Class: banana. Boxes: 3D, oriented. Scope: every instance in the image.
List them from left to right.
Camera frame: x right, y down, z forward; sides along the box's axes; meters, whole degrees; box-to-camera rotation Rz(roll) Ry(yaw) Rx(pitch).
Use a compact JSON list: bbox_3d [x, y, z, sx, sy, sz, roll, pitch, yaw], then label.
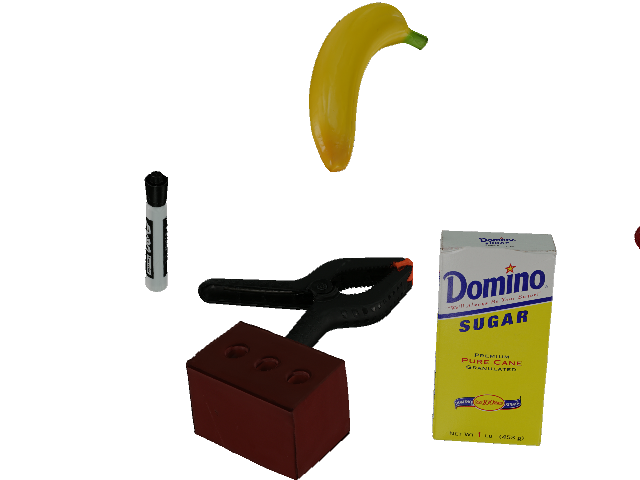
[{"bbox_3d":[0.029,-0.131,0.815,0.069,0.197,0.037,38,-42,-5],"label":"banana"}]

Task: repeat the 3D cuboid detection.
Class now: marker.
[{"bbox_3d":[-0.137,-0.007,0.890,0.020,0.121,0.020,4,40,-4],"label":"marker"}]

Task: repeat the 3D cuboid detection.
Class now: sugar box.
[{"bbox_3d":[0.142,0.082,0.885,0.093,0.176,0.048,2,21,6],"label":"sugar box"}]

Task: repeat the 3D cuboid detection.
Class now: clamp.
[{"bbox_3d":[0.002,0.066,1.033,0.209,0.036,0.165,-13,36,-15],"label":"clamp"}]

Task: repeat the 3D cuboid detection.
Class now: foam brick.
[{"bbox_3d":[-0.029,0.090,0.606,0.078,0.051,0.052,17,34,31],"label":"foam brick"}]

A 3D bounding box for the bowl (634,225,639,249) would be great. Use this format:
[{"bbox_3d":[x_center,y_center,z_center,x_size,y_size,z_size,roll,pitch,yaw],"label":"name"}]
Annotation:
[{"bbox_3d":[0.418,0.026,1.147,0.162,0.055,0.162,-1,25,0],"label":"bowl"}]
